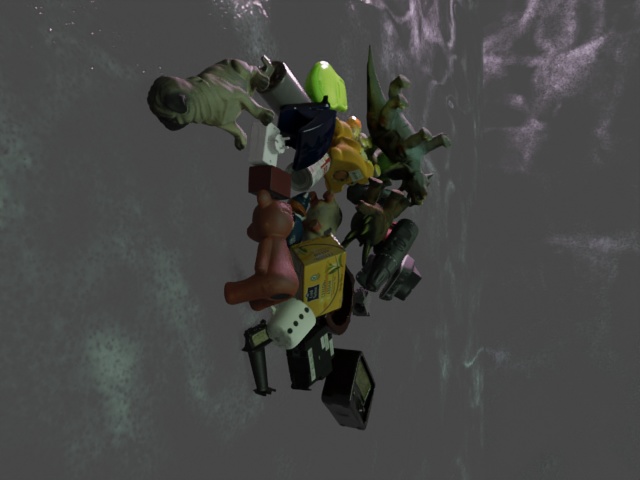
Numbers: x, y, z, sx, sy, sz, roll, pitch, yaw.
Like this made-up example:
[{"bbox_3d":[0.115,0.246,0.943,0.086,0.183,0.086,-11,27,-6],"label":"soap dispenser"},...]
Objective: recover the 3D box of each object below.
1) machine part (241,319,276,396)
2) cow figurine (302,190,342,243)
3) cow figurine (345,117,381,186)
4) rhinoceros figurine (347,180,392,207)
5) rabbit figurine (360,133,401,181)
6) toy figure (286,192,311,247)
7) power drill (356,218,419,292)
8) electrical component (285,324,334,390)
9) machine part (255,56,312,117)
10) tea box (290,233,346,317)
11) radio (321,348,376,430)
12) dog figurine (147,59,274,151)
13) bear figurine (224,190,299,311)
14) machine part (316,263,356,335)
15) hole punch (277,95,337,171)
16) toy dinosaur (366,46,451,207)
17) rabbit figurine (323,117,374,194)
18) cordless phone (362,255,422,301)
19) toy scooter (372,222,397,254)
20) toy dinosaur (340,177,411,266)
[{"bbox_3d":[-0.114,0.227,1.021,0.084,0.039,0.138,-30,113,-69],"label":"machine part"},{"bbox_3d":[-0.002,-0.004,1.200,0.127,0.086,0.195,55,42,-37],"label":"cow figurine"},{"bbox_3d":[0.085,-0.227,1.381,0.068,0.098,0.167,6,65,-59],"label":"cow figurine"},{"bbox_3d":[0.152,-0.110,1.470,0.190,0.112,0.073,13,49,-48],"label":"rhinoceros figurine"},{"bbox_3d":[0.156,-0.221,1.479,0.170,0.121,0.159,-22,105,-45],"label":"rabbit figurine"},{"bbox_3d":[-0.056,-0.041,1.122,0.058,0.064,0.154,27,54,-19],"label":"toy figure"},{"bbox_3d":[0.154,0.061,1.354,0.232,0.086,0.207,-54,171,-26],"label":"power drill"},{"bbox_3d":[-0.019,0.250,1.178,0.134,0.058,0.114,-23,111,-61],"label":"electrical component"},{"bbox_3d":[-0.062,-0.282,1.102,0.243,0.079,0.079,44,51,-55],"label":"machine part"},{"bbox_3d":[-0.007,0.078,1.098,0.098,0.068,0.169,-20,138,-21],"label":"tea box"},{"bbox_3d":[0.073,0.362,1.292,0.229,0.073,0.131,66,35,-52],"label":"radio"},{"bbox_3d":[-0.187,-0.246,0.861,0.190,0.121,0.172,12,43,-44],"label":"dog figurine"},{"bbox_3d":[-0.106,0.018,0.995,0.120,0.132,0.196,25,49,-61],"label":"bear figurine"},{"bbox_3d":[0.027,0.135,1.274,0.179,0.056,0.179,0,89,-62],"label":"machine part"},{"bbox_3d":[-0.020,-0.209,1.083,0.142,0.116,0.092,101,-33,-46],"label":"hole punch"},{"bbox_3d":[0.190,-0.277,1.378,0.131,0.192,0.405,-21,78,-49],"label":"toy dinosaur"},{"bbox_3d":[0.039,-0.221,1.285,0.162,0.122,0.173,43,37,-42],"label":"rabbit figurine"},{"bbox_3d":[0.186,0.113,1.557,0.184,0.146,0.089,3,44,-34],"label":"cordless phone"},{"bbox_3d":[0.209,-0.005,1.604,0.183,0.075,0.135,40,54,-59],"label":"toy scooter"},{"bbox_3d":[0.124,-0.040,1.311,0.198,0.105,0.471,-57,167,5],"label":"toy dinosaur"}]
